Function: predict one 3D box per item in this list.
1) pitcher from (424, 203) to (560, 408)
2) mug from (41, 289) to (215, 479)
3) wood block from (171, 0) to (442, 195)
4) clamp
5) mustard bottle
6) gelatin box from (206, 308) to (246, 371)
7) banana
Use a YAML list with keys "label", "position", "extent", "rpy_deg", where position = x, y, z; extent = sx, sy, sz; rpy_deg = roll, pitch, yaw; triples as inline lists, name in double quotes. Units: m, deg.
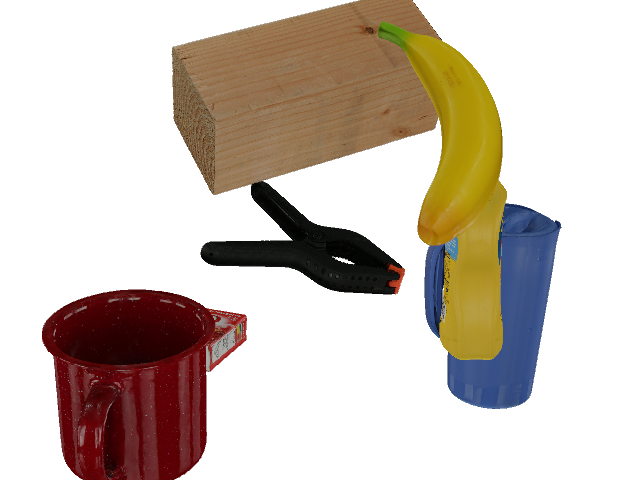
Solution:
- label: "pitcher"
  position: [0.210, 0.083, 1.326]
  extent: [0.149, 0.243, 0.144]
  rpy_deg: [7, 20, 15]
- label: "mug"
  position: [-0.106, 0.088, 0.582]
  extent: [0.093, 0.081, 0.117]
  rpy_deg: [4, 23, 5]
- label: "wood block"
  position: [-0.009, -0.123, 0.872]
  extent: [0.205, 0.091, 0.090]
  rpy_deg: [-18, -33, -19]
- label: "clamp"
  position: [-0.016, 0.012, 1.141]
  extent: [0.210, 0.036, 0.164]
  rpy_deg: [24, 35, 13]
- label: "mustard bottle"
  position: [0.138, 0.005, 0.966]
  extent: [0.058, 0.192, 0.096]
  rpy_deg: [0, 17, 4]
- label: "gelatin box"
  position: [-0.122, 0.085, 0.971]
  extent: [0.089, 0.030, 0.073]
  rpy_deg: [9, 20, 22]
- label: "banana"
  position: [0.081, -0.069, 0.673]
  extent: [0.069, 0.198, 0.037]
  rpy_deg: [-3, -43, -5]
